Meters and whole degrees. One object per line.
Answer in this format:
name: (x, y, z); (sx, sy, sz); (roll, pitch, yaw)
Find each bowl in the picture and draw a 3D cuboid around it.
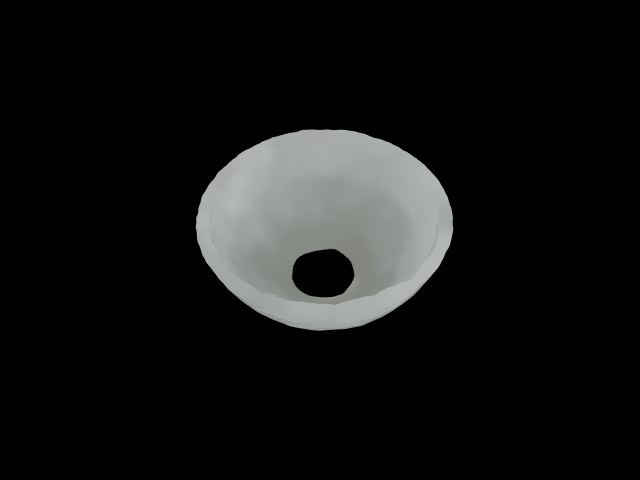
bowl: (0.004, 0.001, 0.400); (0.167, 0.075, 0.167); (0, 49, 0)
